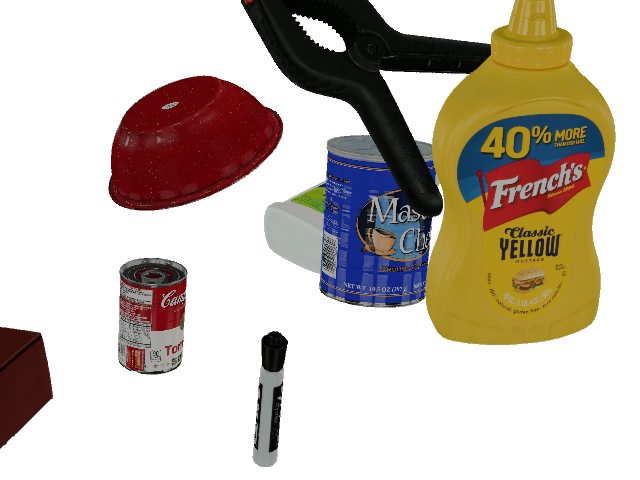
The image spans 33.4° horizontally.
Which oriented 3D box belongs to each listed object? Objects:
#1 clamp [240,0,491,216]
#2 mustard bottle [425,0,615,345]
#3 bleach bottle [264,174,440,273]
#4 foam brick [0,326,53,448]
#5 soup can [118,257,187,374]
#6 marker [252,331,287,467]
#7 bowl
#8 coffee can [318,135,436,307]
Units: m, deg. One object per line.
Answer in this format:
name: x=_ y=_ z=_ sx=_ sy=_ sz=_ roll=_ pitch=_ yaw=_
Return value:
clamp: x=0.031 y=-0.120 z=0.767 sx=0.210 sy=0.164 sz=0.036 roll=27 pitch=-31 yaw=-10
mustard bottle: x=0.108 y=-0.038 z=0.575 sx=0.096 sy=0.192 sz=0.058 roll=-3 pitch=27 yaw=-5
bleach bottle: x=0.055 y=-0.052 z=1.242 sx=0.103 sy=0.068 sz=0.250 roll=25 pitch=42 yaw=33
foam brick: x=-0.222 y=0.098 z=0.700 sx=0.053 sy=0.051 sz=0.078 roll=6 pitch=29 yaw=23
soup can: x=-0.173 y=0.077 z=1.092 sx=0.068 sy=0.102 sz=0.068 roll=5 pitch=21 yaw=-2
marker: x=-0.037 y=0.117 z=0.786 sx=0.020 sy=0.121 sz=0.020 roll=4 pitch=33 yaw=-3
bowl: x=-0.116 y=-0.093 z=0.904 sx=0.162 sy=0.055 sz=0.162 roll=-16 pitch=32 yaw=10
coffee can: x=0.053 y=-0.020 z=0.991 sx=0.103 sy=0.140 sz=0.103 roll=3 pitch=15 yaw=-1
